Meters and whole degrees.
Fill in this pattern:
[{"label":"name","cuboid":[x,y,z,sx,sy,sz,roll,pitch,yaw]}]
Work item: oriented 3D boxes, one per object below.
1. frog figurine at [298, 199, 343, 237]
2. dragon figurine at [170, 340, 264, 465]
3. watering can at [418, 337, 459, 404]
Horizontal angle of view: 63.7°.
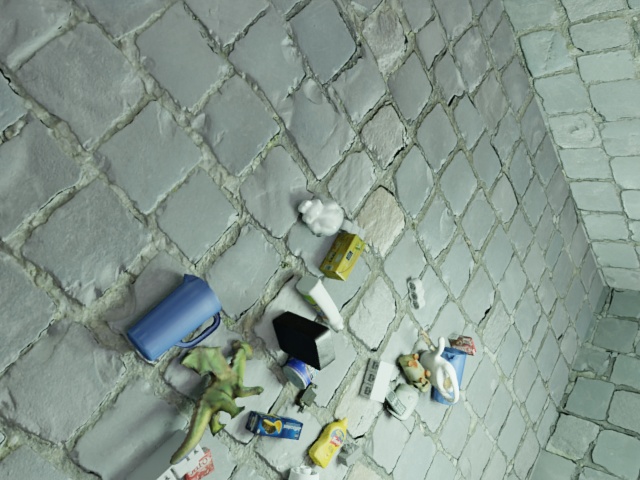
[{"label":"frog figurine","cuboid":[0.005,-0.090,1.796,0.138,0.124,0.156,-46,136,-7]},{"label":"dragon figurine","cuboid":[-0.323,0.430,1.510,0.244,0.120,0.415,52,41,9]},{"label":"watering can","cuboid":[0.504,0.536,2.212,0.105,0.225,0.343,-22,107,-21]}]
